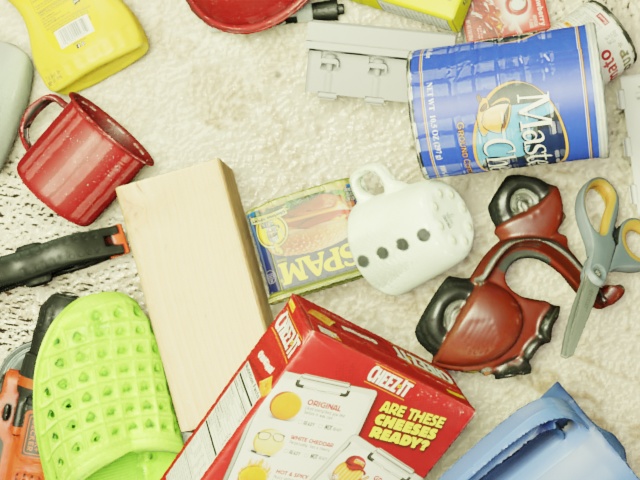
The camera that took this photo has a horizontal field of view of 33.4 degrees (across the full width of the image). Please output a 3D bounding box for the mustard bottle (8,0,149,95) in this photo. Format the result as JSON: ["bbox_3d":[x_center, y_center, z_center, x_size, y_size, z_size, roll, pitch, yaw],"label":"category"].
[{"bbox_3d":[-0.232,-0.231,0.933,0.096,0.058,0.191,-27,87,8],"label":"mustard bottle"}]

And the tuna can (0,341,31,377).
[{"bbox_3d":[-0.238,0.128,0.933,0.086,0.033,0.086,0,88,3],"label":"tuna can"}]

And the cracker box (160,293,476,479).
[{"bbox_3d":[-0.010,0.168,0.831,0.164,0.072,0.214,28,104,-27],"label":"cracker box"}]

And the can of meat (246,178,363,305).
[{"bbox_3d":[-0.006,0.001,0.913,0.102,0.057,0.084,-17,84,2],"label":"can of meat"}]

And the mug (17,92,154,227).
[{"bbox_3d":[-0.211,-0.074,0.914,0.117,0.093,0.081,44,96,10],"label":"mug"}]

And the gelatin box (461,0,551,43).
[{"bbox_3d":[0.154,-0.216,0.923,0.073,0.030,0.089,-11,88,3],"label":"gelatin box"}]

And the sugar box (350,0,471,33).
[{"bbox_3d":[0.050,-0.247,0.906,0.176,0.048,0.093,20,89,15],"label":"sugar box"}]

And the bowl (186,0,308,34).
[{"bbox_3d":[-0.067,-0.258,0.895,0.162,0.055,0.162,-6,77,27],"label":"bowl"}]

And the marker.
[{"bbox_3d":[-0.039,-0.198,0.940,0.121,0.020,0.020,-5,88,3],"label":"marker"}]

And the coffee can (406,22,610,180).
[{"bbox_3d":[0.144,-0.105,0.818,0.140,0.102,0.103,-6,87,14],"label":"coffee can"}]

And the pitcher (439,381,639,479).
[{"bbox_3d":[0.140,0.231,0.856,0.243,0.145,0.149,-39,88,4],"label":"pitcher"}]

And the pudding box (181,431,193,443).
[{"bbox_3d":[-0.098,0.208,0.920,0.113,0.039,0.090,7,89,6],"label":"pudding box"}]

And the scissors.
[{"bbox_3d":[0.235,0.032,0.859,0.096,0.016,0.201,28,48,-17],"label":"scissors"}]

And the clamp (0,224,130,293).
[{"bbox_3d":[-0.252,0.024,0.918,0.171,0.120,0.039,-14,91,-19],"label":"clamp"}]

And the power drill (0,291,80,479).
[{"bbox_3d":[-0.293,0.120,0.877,0.187,0.057,0.184,11,86,-6],"label":"power drill"}]

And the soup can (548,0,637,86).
[{"bbox_3d":[0.205,-0.145,0.899,0.102,0.068,0.068,-36,86,1],"label":"soup can"}]

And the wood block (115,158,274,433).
[{"bbox_3d":[-0.095,0.047,0.900,0.091,0.090,0.206,-16,86,3],"label":"wood block"}]
